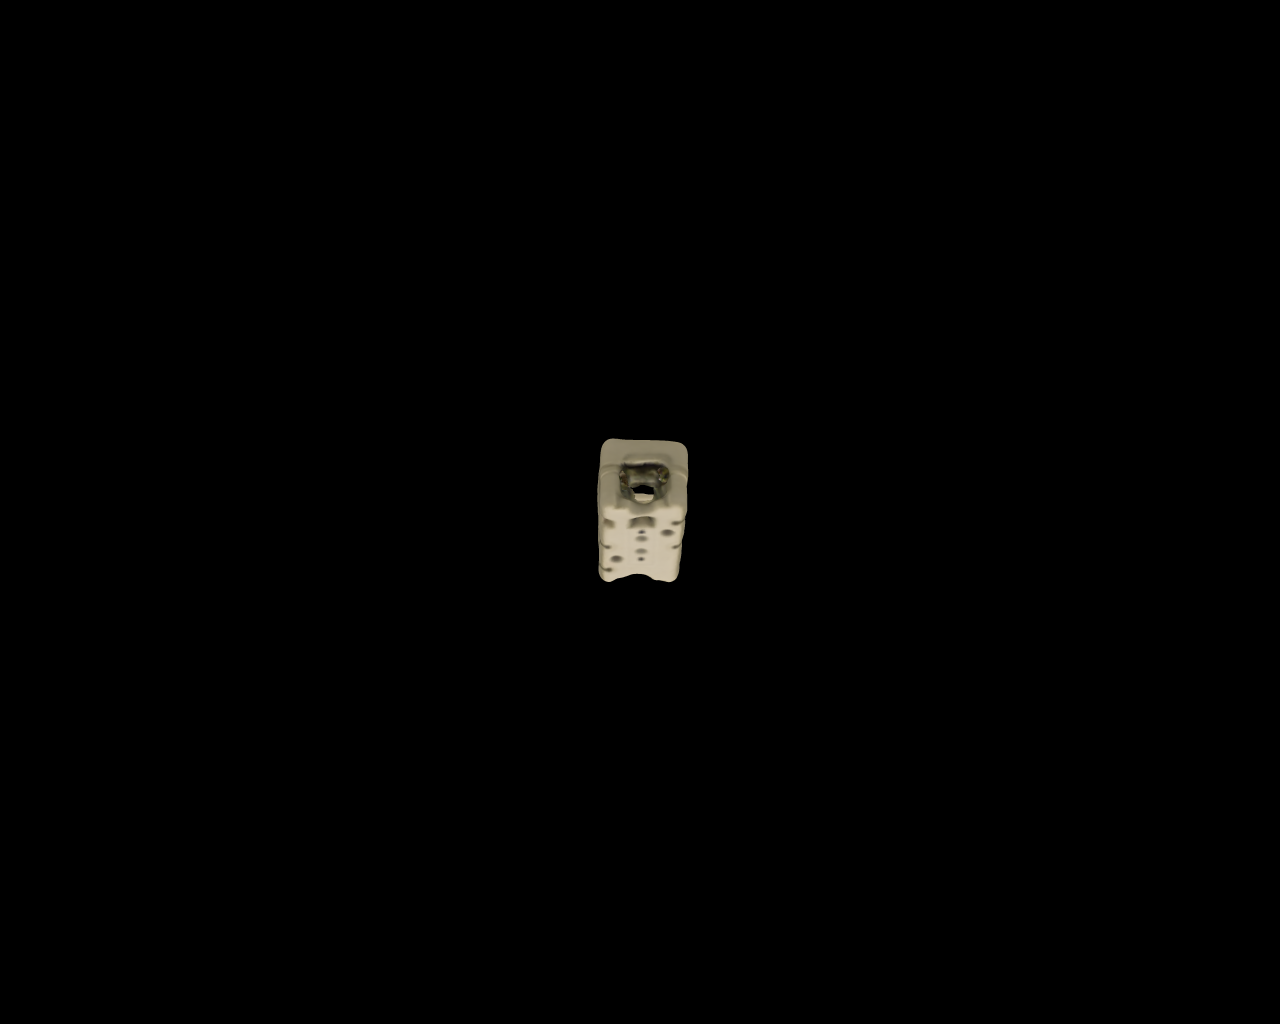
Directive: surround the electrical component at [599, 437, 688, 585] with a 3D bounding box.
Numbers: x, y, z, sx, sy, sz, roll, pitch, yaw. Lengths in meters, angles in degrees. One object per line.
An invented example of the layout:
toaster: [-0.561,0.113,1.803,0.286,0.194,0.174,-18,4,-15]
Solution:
electrical component: [0.001,-0.003,0.650,0.050,0.056,0.089,1,-34,-2]
